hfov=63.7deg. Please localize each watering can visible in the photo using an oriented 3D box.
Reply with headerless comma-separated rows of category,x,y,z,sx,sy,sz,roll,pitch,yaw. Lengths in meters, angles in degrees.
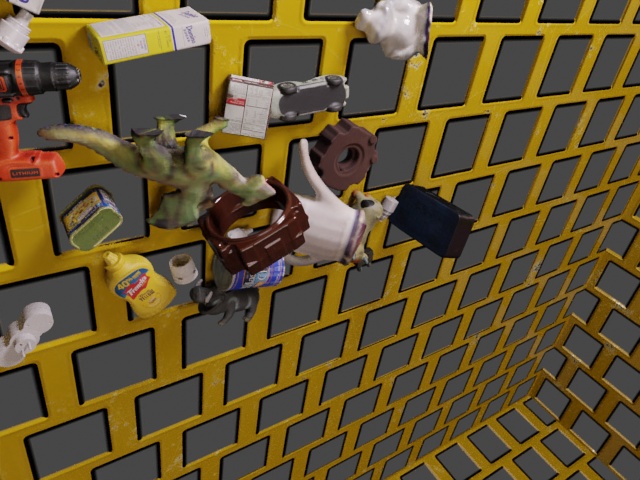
watering can,0.004,-0.061,1.212,0.224,0.106,0.340,15,126,-4

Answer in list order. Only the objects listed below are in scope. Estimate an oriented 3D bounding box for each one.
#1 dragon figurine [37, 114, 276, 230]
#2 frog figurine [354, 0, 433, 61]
dragon figurine,-0.287,-0.114,0.974,0.411,0.125,0.237,-3,125,-16
frog figurine,0.153,-0.454,1.102,0.159,0.126,0.134,3,137,2
